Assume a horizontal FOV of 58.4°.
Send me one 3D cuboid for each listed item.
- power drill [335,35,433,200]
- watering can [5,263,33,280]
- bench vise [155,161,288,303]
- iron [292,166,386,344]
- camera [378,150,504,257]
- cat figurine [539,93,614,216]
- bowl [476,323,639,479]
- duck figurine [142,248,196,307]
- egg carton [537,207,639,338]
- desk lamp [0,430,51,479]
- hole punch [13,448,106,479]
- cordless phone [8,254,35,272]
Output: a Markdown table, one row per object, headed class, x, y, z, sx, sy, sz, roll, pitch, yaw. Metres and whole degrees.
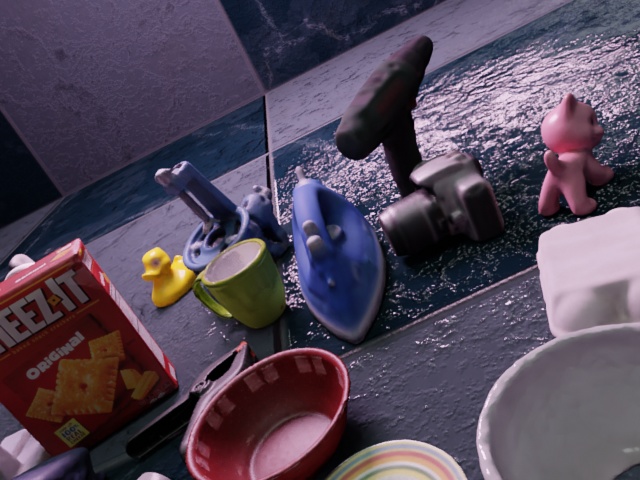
| class | x | y | z | sx | sy | sz | roll | pitch | yaw |
| --- | --- | --- | --- | --- | --- | --- | --- | --- | --- |
| power drill | 0.123 | -0.154 | 0.818 | 0.075 | 0.209 | 0.230 | 1 | 36 | 48 |
| watering can | -0.368 | 0.119 | 0.810 | 0.101 | 0.194 | 0.172 | -30 | 23 | -5 |
| bench vise | -0.154 | -0.036 | 0.862 | 0.121 | 0.220 | 0.207 | -19 | 25 | 20 |
| iron | 0.006 | 0.003 | 0.707 | 0.118 | 0.142 | 0.258 | -25 | 23 | 7 |
| camera | 0.137 | -0.048 | 0.721 | 0.137 | 0.101 | 0.143 | -27 | 23 | 3 |
| cat figurine | 0.285 | -0.107 | 0.658 | 0.067 | 0.118 | 0.128 | -3 | 34 | 44 |
| bowl | 0.184 | 0.129 | 0.337 | 0.167 | 0.075 | 0.167 | -23 | 24 | 11 |
| duck figurine | -0.263 | 0.052 | 0.973 | 0.077 | 0.086 | 0.104 | -16 | 26 | 26 |
| egg carton | 0.241 | 0.034 | 0.477 | 0.107 | 0.069 | 0.150 | -18 | 25 | 22 |
| desk lamp | -0.413 | 0.217 | 0.634 | 0.118 | 0.214 | 0.203 | -26 | 23 | 6 |
| hole punch | -0.286 | 0.256 | 0.570 | 0.108 | 0.091 | 0.101 | -26 | 23 | 4 |
| cordless phone | -0.441 | 0.086 | 0.971 | 0.094 | 0.185 | 0.147 | -30 | 23 | -5 |
